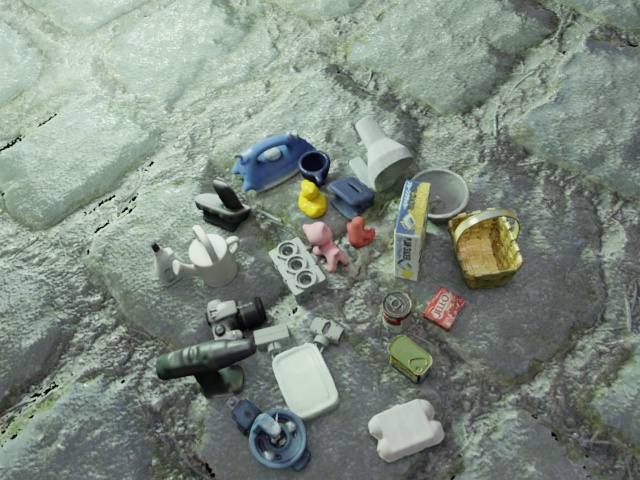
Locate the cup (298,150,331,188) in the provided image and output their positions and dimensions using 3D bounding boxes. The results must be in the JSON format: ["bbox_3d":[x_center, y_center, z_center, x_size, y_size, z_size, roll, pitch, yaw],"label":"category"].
[{"bbox_3d":[-0.008,-0.182,1.618,0.091,0.095,0.117,-17,58,-4],"label":"cup"}]

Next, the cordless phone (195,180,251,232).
[{"bbox_3d":[-0.275,-0.117,1.553,0.147,0.185,0.094,17,62,17],"label":"cordless phone"}]

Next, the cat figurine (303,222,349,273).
[{"bbox_3d":[0.014,0.005,1.485,0.067,0.118,0.127,-36,61,-15],"label":"cat figurine"}]

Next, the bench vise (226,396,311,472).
[{"bbox_3d":[-0.123,0.399,1.194,0.207,0.220,0.121,14,61,15],"label":"bench vise"}]

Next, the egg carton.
[{"bbox_3d":[0.186,0.411,1.241,0.150,0.069,0.107,-20,58,-6],"label":"egg carton"}]

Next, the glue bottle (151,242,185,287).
[{"bbox_3d":[-0.397,0.053,1.468,0.078,0.173,0.037,-36,61,-15],"label":"glue bottle"}]

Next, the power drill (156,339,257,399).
[{"bbox_3d":[-0.237,0.285,1.284,0.229,0.209,0.075,-9,58,1],"label":"power drill"}]

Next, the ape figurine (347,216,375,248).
[{"bbox_3d":[0.103,-0.027,1.511,0.077,0.092,0.076,32,67,23],"label":"ape figurine"}]

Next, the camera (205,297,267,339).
[{"bbox_3d":[-0.200,0.198,1.398,0.137,0.101,0.143,-19,58,-5],"label":"camera"}]

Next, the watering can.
[{"bbox_3d":[-0.285,0.039,1.452,0.100,0.194,0.173,30,66,23],"label":"watering can"}]

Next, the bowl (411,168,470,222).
[{"bbox_3d":[0.316,-0.109,1.548,0.167,0.075,0.167,-3,58,5],"label":"bowl"}]

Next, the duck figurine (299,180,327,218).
[{"bbox_3d":[-0.024,-0.120,1.586,0.077,0.086,0.104,-23,58,-8],"label":"duck figurine"}]

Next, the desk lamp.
[{"bbox_3d":[0.156,-0.222,1.554,0.118,0.214,0.203,-27,59,-10],"label":"desk lamp"}]

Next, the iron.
[{"bbox_3d":[-0.130,-0.249,1.645,0.258,0.142,0.118,-29,59,-12],"label":"iron"}]

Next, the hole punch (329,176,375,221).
[{"bbox_3d":[0.087,-0.128,1.575,0.101,0.091,0.108,-39,62,-17],"label":"hole punch"}]
